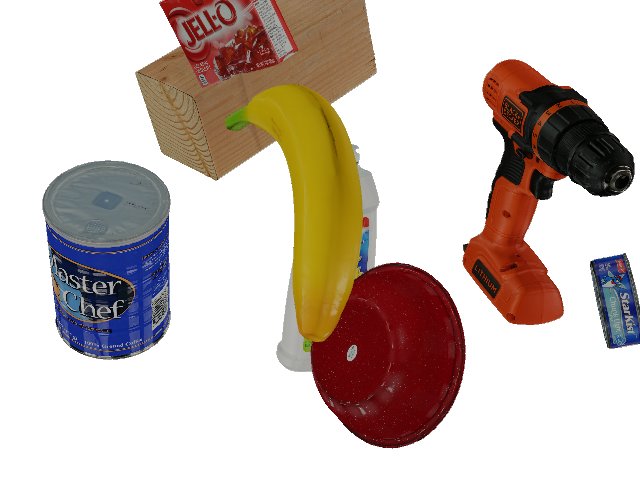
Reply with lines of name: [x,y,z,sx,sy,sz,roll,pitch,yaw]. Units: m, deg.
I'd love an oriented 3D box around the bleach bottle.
bleach bottle: [0.010,0.018,1.185,0.102,0.251,0.068,0,16,-16]

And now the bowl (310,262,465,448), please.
bowl: [0.043,0.096,0.915,0.162,0.162,0.055,0,-8,44]

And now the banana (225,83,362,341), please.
banana: [-0.007,-0.033,0.593,0.037,0.070,0.198,16,33,-29]

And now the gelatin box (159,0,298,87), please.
gelatin box: [-0.069,-0.159,0.791,0.089,0.073,0.030,-8,26,43]

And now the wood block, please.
wood block: [-0.055,-0.156,0.993,0.205,0.091,0.090,-37,43,-27]

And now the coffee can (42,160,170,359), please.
coffee can: [-0.180,0.018,0.913,0.102,0.140,0.103,4,42,-3]

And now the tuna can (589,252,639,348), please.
tuna can: [0.275,0.057,0.990,0.034,0.086,0.086,-11,-2,12]

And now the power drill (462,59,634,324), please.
power drill: [0.174,-0.029,0.843,0.057,0.188,0.184,-3,32,-17]
